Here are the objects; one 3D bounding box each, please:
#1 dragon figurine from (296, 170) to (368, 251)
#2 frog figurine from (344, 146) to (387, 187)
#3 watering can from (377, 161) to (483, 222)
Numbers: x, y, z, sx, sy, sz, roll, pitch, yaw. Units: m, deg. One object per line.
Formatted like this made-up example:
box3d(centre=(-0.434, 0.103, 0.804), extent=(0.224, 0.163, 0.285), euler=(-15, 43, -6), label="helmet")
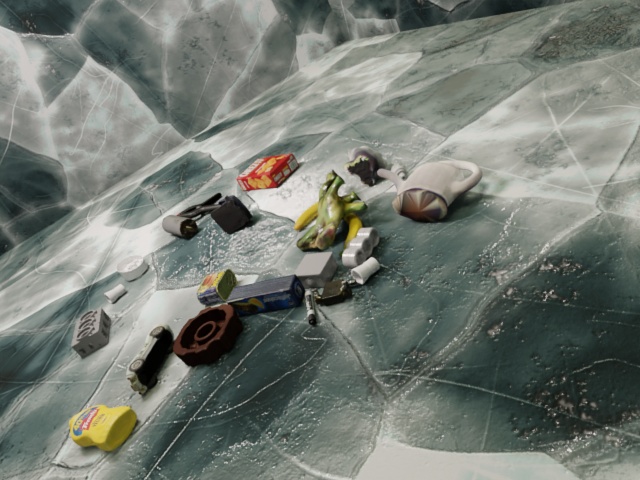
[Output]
box3d(centre=(0.005, -0.077, 1.524), extent=(0.242, 0.121, 0.414), euler=(-48, 17, 4), label="dragon figurine")
box3d(centre=(0.159, -0.265, 1.725), extent=(0.138, 0.120, 0.162), euler=(17, 31, 10), label="frog figurine")
box3d(centre=(0.270, -0.145, 1.427), extent=(0.347, 0.102, 0.229), euler=(1, 39, 41), label="watering can")
